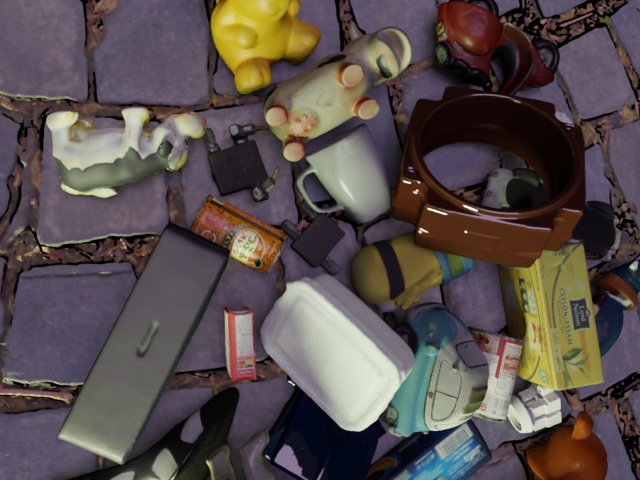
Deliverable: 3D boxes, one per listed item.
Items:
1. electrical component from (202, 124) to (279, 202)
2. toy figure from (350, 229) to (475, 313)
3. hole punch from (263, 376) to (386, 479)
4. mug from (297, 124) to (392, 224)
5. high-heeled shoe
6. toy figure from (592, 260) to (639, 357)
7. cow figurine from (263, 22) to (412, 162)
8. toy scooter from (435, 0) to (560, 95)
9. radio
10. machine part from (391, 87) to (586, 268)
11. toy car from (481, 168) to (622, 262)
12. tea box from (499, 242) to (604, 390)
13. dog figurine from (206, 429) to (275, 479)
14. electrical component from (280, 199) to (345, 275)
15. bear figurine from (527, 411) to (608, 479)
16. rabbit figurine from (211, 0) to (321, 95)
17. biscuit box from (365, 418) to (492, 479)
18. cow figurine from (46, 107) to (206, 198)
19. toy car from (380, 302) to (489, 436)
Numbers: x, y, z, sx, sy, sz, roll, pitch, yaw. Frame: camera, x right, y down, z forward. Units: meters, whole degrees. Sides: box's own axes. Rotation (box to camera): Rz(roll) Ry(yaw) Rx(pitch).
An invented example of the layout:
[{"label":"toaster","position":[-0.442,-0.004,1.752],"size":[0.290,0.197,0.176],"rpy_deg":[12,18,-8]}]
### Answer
[{"label":"electrical component","position":[-0.093,-0.093,0.644],"size":[0.078,0.045,0.102],"rpy_deg":[-13,88,-12]},{"label":"toy figure","position":[0.123,0.022,0.660],"size":[0.180,0.082,0.089],"rpy_deg":[-29,80,-6]},{"label":"hole punch","position":[0.005,0.231,0.621],"size":[0.142,0.092,0.116],"rpy_deg":[33,77,-3]},{"label":"mug","position":[0.034,-0.069,0.650],"size":[0.109,0.081,0.107],"rpy_deg":[-35,102,-16]},{"label":"high-heeled shoe","position":[-0.211,0.246,0.605],"size":[0.145,0.086,0.249],"rpy_deg":[26,61,23]},{"label":"toy figure","position":[0.384,0.086,0.713],"size":[0.058,0.064,0.154],"rpy_deg":[30,74,31]},{"label":"cow figurine","position":[0.022,-0.186,0.641],"size":[0.195,0.127,0.085],"rpy_deg":[-31,124,5]},{"label":"toy scooter","position":[0.219,-0.227,0.697],"size":[0.184,0.075,0.135],"rpy_deg":[27,83,-12]},{"label":"radio","position":[-0.176,0.101,0.573],"size":[0.073,0.131,0.229],"rpy_deg":[28,82,-7]},{"label":"machine part","position":[0.194,-0.079,0.624],"size":[0.201,0.087,0.201],"rpy_deg":[12,56,8]},{"label":"toy car","position":[0.307,-0.033,0.709],"size":[0.202,0.056,0.073],"rpy_deg":[22,76,-9]},{"label":"tea box","position":[0.286,0.091,0.675],"size":[0.068,0.098,0.169],"rpy_deg":[-8,89,-10]},{"label":"dog figurine","position":[-0.065,0.309,0.513],"size":[0.172,0.121,0.190],"rpy_deg":[-33,88,-41]},{"label":"electrical component","position":[-0.001,-0.002,0.667],"size":[0.094,0.021,0.063],"rpy_deg":[44,80,-4]},{"label":"bear figurine","position":[0.281,0.313,0.662],"size":[0.132,0.120,0.196],"rpy_deg":[-1,53,29]},{"label":"rabbit figurine","position":[-0.068,-0.268,0.597],"size":[0.122,0.173,0.162],"rpy_deg":[-26,96,-7]},{"label":"biscuit box","position":[0.106,0.287,0.647],"size":[0.203,0.063,0.059],"rpy_deg":[-33,92,-11]},{"label":"cow figurine","position":[-0.212,-0.100,0.612],"size":[0.167,0.068,0.098],"rpy_deg":[-5,93,-7]},{"label":"toy car","position":[0.138,0.158,0.621],"size":[0.109,0.103,0.161],"rpy_deg":[9,95,-46]}]
